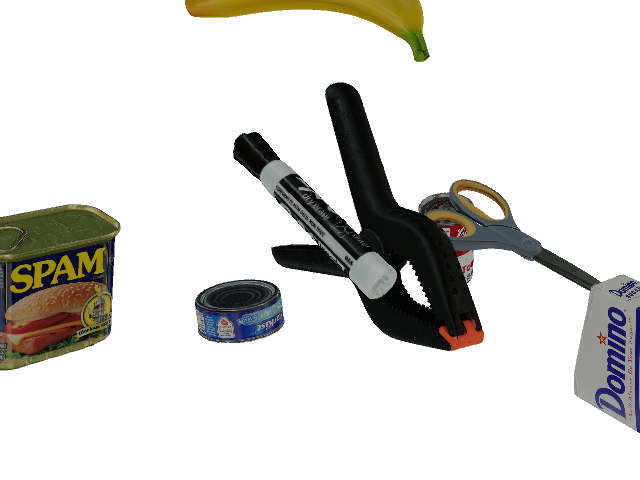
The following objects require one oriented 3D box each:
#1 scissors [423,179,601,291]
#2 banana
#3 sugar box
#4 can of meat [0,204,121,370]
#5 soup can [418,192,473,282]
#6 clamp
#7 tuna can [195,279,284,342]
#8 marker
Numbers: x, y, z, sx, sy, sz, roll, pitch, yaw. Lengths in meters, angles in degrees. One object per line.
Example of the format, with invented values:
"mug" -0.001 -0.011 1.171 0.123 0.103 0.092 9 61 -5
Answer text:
"scissors" 0.167 0.010 0.954 0.096 0.016 0.202 -23 46 -18
"banana" -0.004 -0.184 0.809 0.198 0.069 0.037 13 -39 18
"sugar box" 0.255 0.100 0.719 0.048 0.093 0.176 -16 30 -38
"can of meat" -0.185 0.030 0.705 0.101 0.084 0.058 -14 31 -41
"soup can" 0.156 0.002 1.325 0.068 0.102 0.068 -4 35 2
"clamp" 0.043 -0.004 0.761 0.036 0.165 0.210 -11 37 -37
"tuna can" -0.079 0.068 1.045 0.086 0.034 0.086 -5 18 2
"marker" -0.006 -0.016 0.544 0.020 0.020 0.121 0 39 -51
